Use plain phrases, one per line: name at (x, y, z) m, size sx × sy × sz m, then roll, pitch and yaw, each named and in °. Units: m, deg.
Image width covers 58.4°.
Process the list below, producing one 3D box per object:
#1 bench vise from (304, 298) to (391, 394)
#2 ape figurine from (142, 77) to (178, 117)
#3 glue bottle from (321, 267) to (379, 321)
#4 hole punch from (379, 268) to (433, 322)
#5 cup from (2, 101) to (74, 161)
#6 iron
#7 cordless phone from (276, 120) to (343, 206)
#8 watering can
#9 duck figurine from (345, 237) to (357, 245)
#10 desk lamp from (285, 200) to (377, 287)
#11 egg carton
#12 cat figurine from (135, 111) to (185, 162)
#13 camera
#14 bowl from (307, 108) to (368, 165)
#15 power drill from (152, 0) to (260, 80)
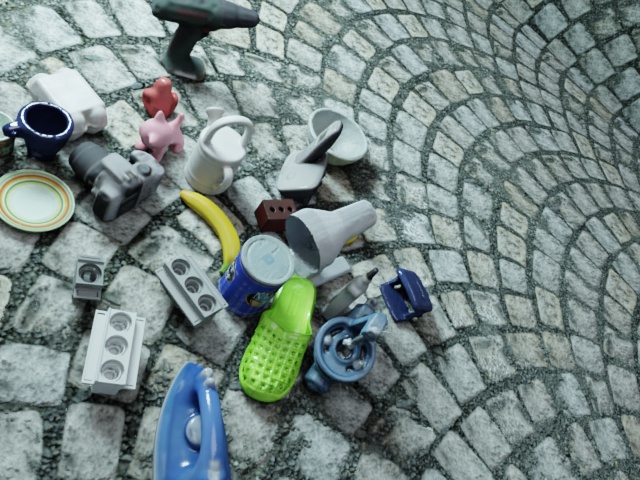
bench vise at (0.062, 0.166, 1.067) m, size 0.122 × 0.219 × 0.207 m, roll 27°, pitch 48°, yaw -14°
ape figurine at (-0.342, -0.314, 1.237) m, size 0.078 × 0.092 × 0.076 m, roll 16°, pitch 51°, yaw -22°
glue bottle at (0.068, 0.101, 1.148) m, size 0.037 × 0.173 × 0.078 m, roll 45°, pitch 46°, yaw 3°
hole punch at (0.203, 0.117, 1.281) m, size 0.101 × 0.091 × 0.108 m, roll -7°, pitch 63°, yaw -36°
cup at (-0.512, -0.185, 1.035) m, size 0.118 × 0.094 × 0.091 m, roll -23°, pitch 73°, yaw -41°
iron at (-0.182, 0.287, 0.878) m, size 0.119 × 0.141 × 0.258 m, roll 8°, pitch 55°, yaw -28°
cordless phone at (-0.016, -0.180, 1.287) m, size 0.094 × 0.184 × 0.147 m, roll 26°, pitch 48°, yaw -15°
watering can at (-0.205, -0.193, 1.168) m, size 0.101 × 0.193 × 0.173 m, roll -25°, pitch 74°, yaw -41°
duck figurine at (0.067, -0.042, 1.310) m, size 0.077 × 0.086 × 0.105 m, roll 41°, pitch 46°, yaw 0°
desk lamp at (0.011, 0.004, 1.153) m, size 0.204 × 0.213 × 0.118 m, roll -21°, pitch 71°, yaw -40°
egg carton at (-0.492, -0.268, 1.124) m, size 0.150 × 0.069 × 0.107 m, roll 48°, pitch 47°, yaw 6°
cat figurine at (-0.321, -0.219, 1.165) m, size 0.067 × 0.117 × 0.128 m, roll 43°, pitch 46°, yaw 1°
camera at (-0.386, -0.131, 1.073) m, size 0.137 × 0.100 × 0.143 m, roll 43°, pitch 46°, yaw 1°
bowl at (0.032, -0.246, 1.440) m, size 0.168 × 0.074 × 0.167 m, roll 17°, pitch 51°, yaw -22°
power drill at (-0.277, -0.471, 1.310) m, size 0.230 × 0.208 × 0.075 m, roll 9°, pitch 54°, yaw -27°
